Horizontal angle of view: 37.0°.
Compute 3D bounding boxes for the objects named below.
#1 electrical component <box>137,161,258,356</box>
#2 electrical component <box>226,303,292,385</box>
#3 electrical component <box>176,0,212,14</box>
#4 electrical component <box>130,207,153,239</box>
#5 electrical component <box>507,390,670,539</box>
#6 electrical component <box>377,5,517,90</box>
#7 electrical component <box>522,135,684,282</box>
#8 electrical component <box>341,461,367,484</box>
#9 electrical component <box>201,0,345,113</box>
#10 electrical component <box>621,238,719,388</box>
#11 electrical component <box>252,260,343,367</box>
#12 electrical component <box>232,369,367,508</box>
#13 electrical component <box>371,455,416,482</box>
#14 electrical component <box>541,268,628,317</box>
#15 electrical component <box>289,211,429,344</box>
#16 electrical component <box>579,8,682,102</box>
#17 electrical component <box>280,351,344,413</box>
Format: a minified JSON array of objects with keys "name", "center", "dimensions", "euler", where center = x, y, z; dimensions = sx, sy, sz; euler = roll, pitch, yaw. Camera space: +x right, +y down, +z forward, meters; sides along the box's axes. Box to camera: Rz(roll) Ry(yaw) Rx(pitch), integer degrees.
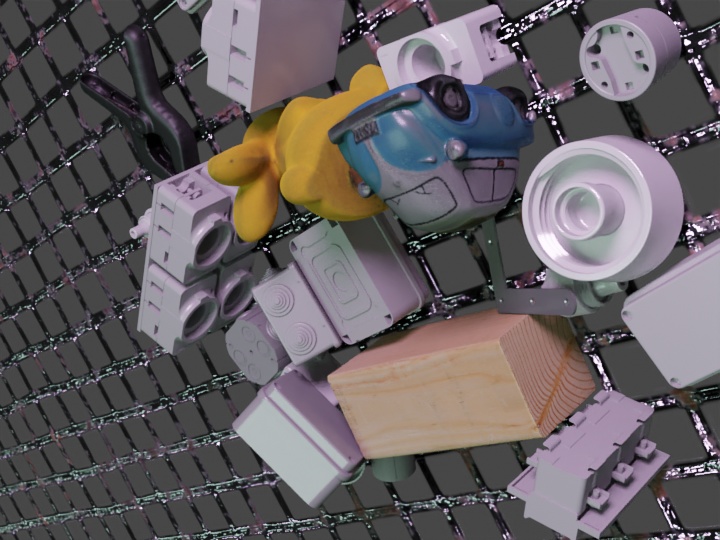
[{"name":"electrical component","center":[-0.154,-0.013,1.070],"dimensions":[0.060,0.105,0.186],"euler":[35,133,23]},{"name":"electrical component","center":[-0.094,0.074,1.104],"dimensions":[0.080,0.051,0.080],"euler":[22,126,33]},{"name":"electrical component","center":[-0.131,-0.295,0.925],"dimensions":[0.109,0.056,0.108],"euler":[-25,95,47]},{"name":"electrical component","center":[-0.217,-0.049,1.140],"dimensions":[0.035,0.061,0.035],"euler":[22,126,33]},{"name":"electrical component","center":[0.182,0.148,0.839],"dimensions":[0.079,0.121,0.063],"euler":[23,124,32]},{"name":"electrical component","center":[0.063,-0.161,0.822],"dimensions":[0.089,0.056,0.050],"euler":[-9,106,45]},{"name":"electrical component","center":[0.168,-0.042,0.767],"dimensions":[0.108,0.060,0.108],"euler":[4,97,36]},{"name":"electrical component","center":[-0.012,0.178,1.072],"dimensions":[0.043,0.081,0.043],"euler":[1,101,7]},{"name":"electrical component","center":[-0.065,-0.235,0.863],"dimensions":[0.060,0.105,0.186],"euler":[31,131,27]},{"name":"electrical component","center":[0.251,0.025,0.754],"dimensions":[0.078,0.057,0.113],"euler":[55,137,4]},{"name":"electrical component","center":[-0.057,0.039,1.016],"dimensions":[0.048,0.099,0.099],"euler":[-30,92,6]},{"name":"electrical component","center":[-0.051,0.153,0.993],"dimensions":[0.113,0.078,0.057],"euler":[44,105,7]},{"name":"electrical component","center":[0.028,0.159,1.045],"dimensions":[0.043,0.043,0.081],"euler":[11,120,38]},{"name":"electrical component","center":[0.175,0.012,0.827],"dimensions":[0.062,0.043,0.043],"euler":[-14,103,45]},{"name":"electrical component","center":[0.000,0.000,0.971],"dimensions":[0.078,0.057,0.113],"euler":[-29,92,47]},{"name":"electrical component","center":[0.184,-0.147,0.725],"dimensions":[0.055,0.047,0.055],"euler":[22,126,33]},{"name":"electrical component","center":[-0.050,0.130,1.087],"dimensions":[0.062,0.061,0.096],"euler":[44,137,13]}]
